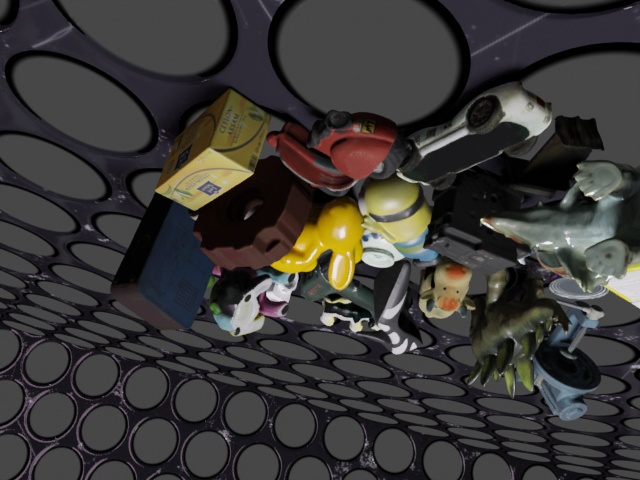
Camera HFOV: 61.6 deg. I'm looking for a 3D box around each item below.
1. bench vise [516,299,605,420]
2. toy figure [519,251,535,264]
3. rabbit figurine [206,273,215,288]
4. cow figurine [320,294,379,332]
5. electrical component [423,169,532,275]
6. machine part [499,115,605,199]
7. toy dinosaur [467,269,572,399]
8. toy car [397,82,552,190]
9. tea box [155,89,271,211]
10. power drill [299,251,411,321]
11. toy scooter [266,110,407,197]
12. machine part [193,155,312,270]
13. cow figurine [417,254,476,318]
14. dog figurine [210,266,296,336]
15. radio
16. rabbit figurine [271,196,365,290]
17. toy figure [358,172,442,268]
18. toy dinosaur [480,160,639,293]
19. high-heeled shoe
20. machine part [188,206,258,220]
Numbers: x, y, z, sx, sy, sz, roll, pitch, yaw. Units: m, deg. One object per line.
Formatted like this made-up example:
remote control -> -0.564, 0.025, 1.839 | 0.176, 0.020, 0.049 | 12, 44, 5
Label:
bench vise -> 0.447, 0.198, 0.998 | 0.129, 0.224, 0.240 | 11, 125, -3
toy figure -> 0.244, -0.005, 0.766 | 0.154, 0.058, 0.064 | 8, 134, -24
rabbit figurine -> -0.304, 0.046, 1.105 | 0.159, 0.121, 0.170 | -1, 136, 32
cow figurine -> 0.086, 0.155, 1.181 | 0.167, 0.068, 0.098 | 13, 148, 1
electrical component -> 0.210, -0.023, 0.694 | 0.134, 0.115, 0.058 | 19, 159, -12
machine part -> 0.266, -0.090, 0.620 | 0.084, 0.039, 0.138 | 20, 156, 0
toy dinosaur -> 0.320, 0.154, 0.903 | 0.105, 0.198, 0.470 | 8, 156, 7
toy car -> 0.162, -0.111, 0.610 | 0.073, 0.056, 0.202 | 22, 155, -28
tea box -> -0.145, -0.114, 0.713 | 0.068, 0.098, 0.170 | 29, 149, -30
power drill -> 0.074, 0.092, 1.042 | 0.207, 0.086, 0.232 | 21, 153, -24
toy scooter -> 0.011, -0.113, 0.664 | 0.135, 0.075, 0.184 | 26, 157, -22
machine part -> -0.097, -0.041, 0.757 | 0.180, 0.179, 0.056 | -2, 148, 31
cow figurine -> 0.205, 0.080, 0.893 | 0.086, 0.127, 0.194 | 8, 156, 5
dog figurine -> -0.161, 0.068, 0.991 | 0.219, 0.191, 0.108 | 28, 123, 36
radio -> -0.240, 0.021, 0.886 | 0.073, 0.229, 0.131 | -8, 143, 32
rabbit figurine -> -0.002, -0.002, 0.798 | 0.173, 0.122, 0.162 | -23, 113, 38
toy figure -> 0.125, -0.032, 0.762 | 0.089, 0.082, 0.180 | -26, 129, 27
toy dinosaur -> 0.359, -0.065, 0.519 | 0.405, 0.131, 0.192 | -34, 163, 31
high-heeled shoe -> 0.159, 0.127, 0.962 | 0.145, 0.086, 0.248 | 8, 139, -14
machine part -> -0.130, -0.030, 0.897 | 0.079, 0.079, 0.243 | -13, 142, 44
